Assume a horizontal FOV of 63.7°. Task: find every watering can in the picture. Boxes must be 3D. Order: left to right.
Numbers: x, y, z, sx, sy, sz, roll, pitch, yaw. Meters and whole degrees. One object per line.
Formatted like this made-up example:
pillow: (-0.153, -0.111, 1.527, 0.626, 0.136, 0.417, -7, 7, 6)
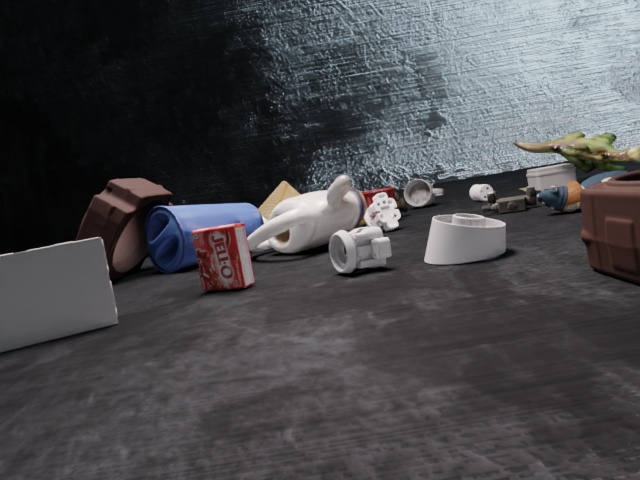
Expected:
watering can: (0.003, -0.048, 0.963, 0.226, 0.104, 0.343, -17, -8, -42)

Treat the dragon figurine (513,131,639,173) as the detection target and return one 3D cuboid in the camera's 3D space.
dragon figurine: (0.703, -0.253, 1.424, 0.411, 0.121, 0.243, 12, 10, 38)
